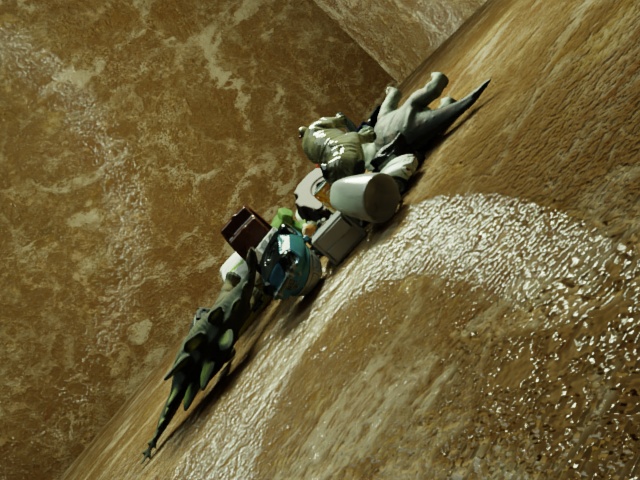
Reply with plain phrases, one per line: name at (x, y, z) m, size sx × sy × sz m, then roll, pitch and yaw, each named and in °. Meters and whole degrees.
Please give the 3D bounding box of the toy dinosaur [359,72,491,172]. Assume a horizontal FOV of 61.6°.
toy dinosaur at (0.178, -0.224, 1.100) m, size 0.192 × 0.131 × 0.405 m, roll -61°, pitch 13°, yaw -5°

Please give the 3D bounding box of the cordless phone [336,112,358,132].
cordless phone at (0.114, -0.314, 1.621) m, size 0.089 × 0.184 × 0.147 m, roll -41°, pitch 9°, yaw 19°

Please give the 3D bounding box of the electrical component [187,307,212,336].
electrical component at (-0.276, 0.241, 1.251) m, size 0.115 × 0.058 × 0.134 m, roll -101°, pitch 29°, yaw -51°

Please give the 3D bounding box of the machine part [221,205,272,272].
machine part at (-0.125, 0.016, 1.215) m, size 0.087 × 0.201 × 0.201 m, roll -47°, pitch 8°, yaw -1°

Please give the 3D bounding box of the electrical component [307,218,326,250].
electrical component at (-0.002, -0.004, 1.195) m, size 0.078 × 0.045 × 0.102 m, roll -51°, pitch -3°, yaw -27°

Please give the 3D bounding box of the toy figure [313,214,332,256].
toy figure at (0.019, -0.007, 1.077) m, size 0.064 × 0.058 × 0.154 m, roll -40°, pitch 5°, yaw 16°

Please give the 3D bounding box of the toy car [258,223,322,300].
toy car at (-0.046, 0.047, 0.967) m, size 0.109 × 0.103 × 0.162 m, roll -61°, pitch 22°, yaw 18°

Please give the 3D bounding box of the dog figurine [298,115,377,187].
dog figurine at (0.016, -0.167, 1.036) m, size 0.190 × 0.172 × 0.121 m, roll -51°, pitch -31°, yaw -63°

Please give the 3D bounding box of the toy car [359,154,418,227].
toy car at (0.105, -0.087, 0.998) m, size 0.201 × 0.056 × 0.073 m, roll -42°, pitch 9°, yaw 39°

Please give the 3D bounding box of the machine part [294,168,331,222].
machine part at (0.025, -0.113, 1.269) m, size 0.179 × 0.056 × 0.179 m, roll -16°, pitch 41°, yaw 14°

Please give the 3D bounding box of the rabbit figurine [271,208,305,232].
rabbit figurine at (-0.101, -0.019, 1.617) m, size 0.170 × 0.121 × 0.159 m, roll -129°, pitch 59°, yaw -68°

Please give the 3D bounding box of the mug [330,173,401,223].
mug at (0.076, -0.076, 0.908) m, size 0.109 × 0.080 × 0.107 m, roll -11°, pitch 15°, yaw -40°

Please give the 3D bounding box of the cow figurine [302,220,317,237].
cow figurine at (0.010, -0.058, 1.346) m, size 0.167 × 0.068 × 0.098 m, roll -47°, pitch 1°, yaw -20°

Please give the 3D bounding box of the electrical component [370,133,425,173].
electrical component at (0.138, -0.146, 1.045) m, size 0.119 × 0.075 × 0.048 m, roll -33°, pitch 16°, yaw 49°

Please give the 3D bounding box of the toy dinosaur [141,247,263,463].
toy dinosaur at (-0.228, 0.221, 1.041) m, size 0.471 × 0.105 × 0.198 m, roll -63°, pitch -1°, yaw 16°

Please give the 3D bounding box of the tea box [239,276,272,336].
tea box at (-0.176, 0.151, 1.326) m, size 0.169 × 0.068 × 0.098 m, roll -50°, pitch 9°, yaw -14°

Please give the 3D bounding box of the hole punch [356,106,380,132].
hole punch at (0.161, -0.297, 1.518) m, size 0.092 × 0.115 × 0.142 m, roll -33°, pitch 17°, yaw 39°
